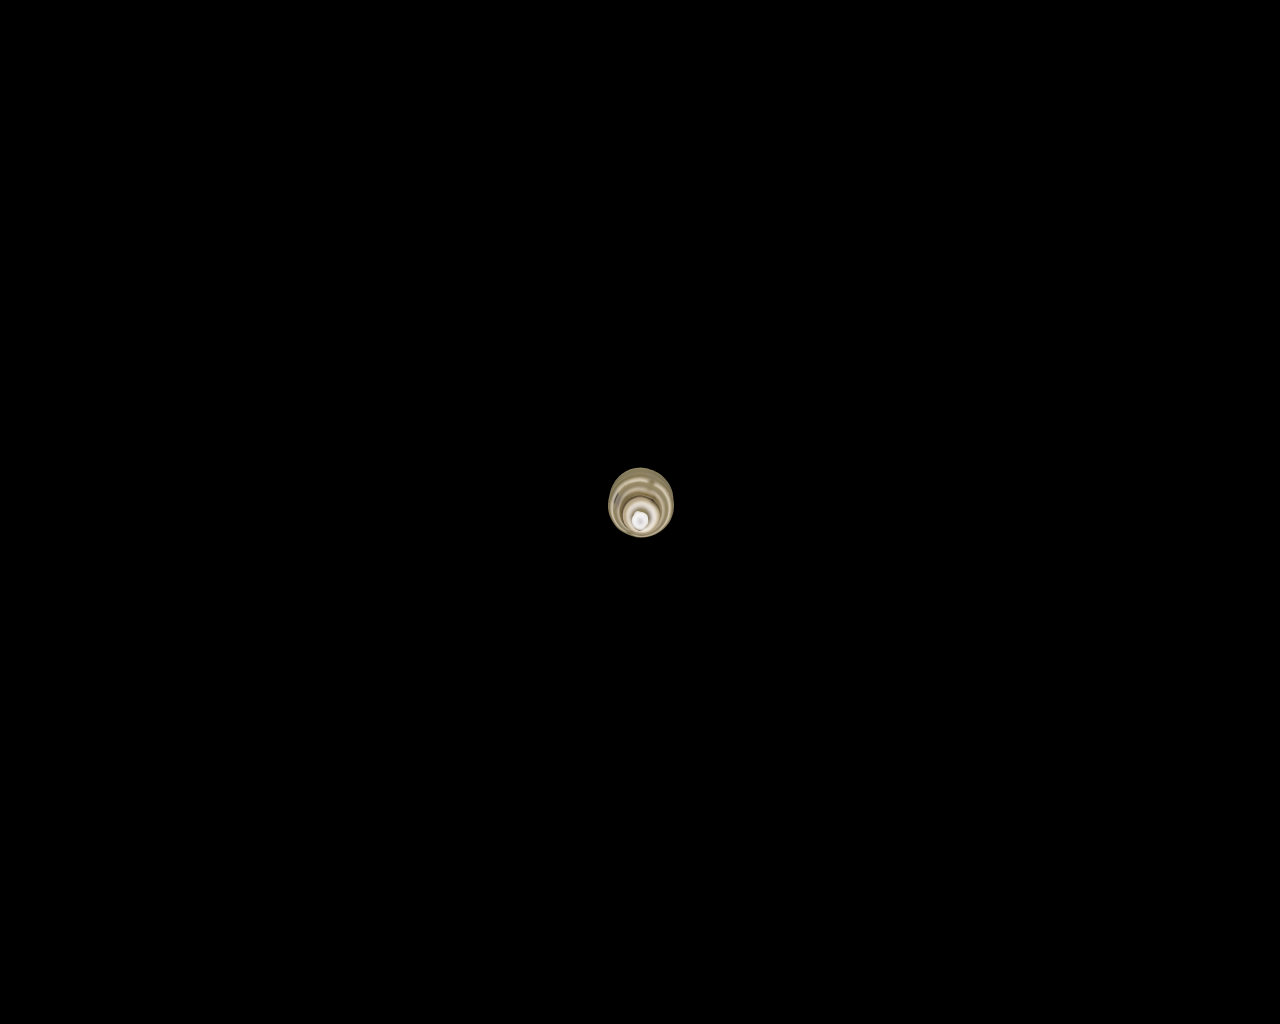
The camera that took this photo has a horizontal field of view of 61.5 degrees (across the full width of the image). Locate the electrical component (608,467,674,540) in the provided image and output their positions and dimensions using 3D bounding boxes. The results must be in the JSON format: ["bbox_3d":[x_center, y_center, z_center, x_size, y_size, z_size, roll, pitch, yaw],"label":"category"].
[{"bbox_3d":[0.001,-0.003,0.650,0.040,0.040,0.078,0,12,0],"label":"electrical component"}]
